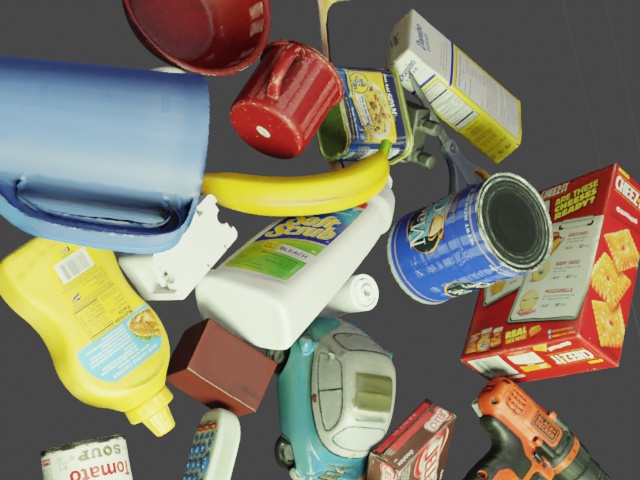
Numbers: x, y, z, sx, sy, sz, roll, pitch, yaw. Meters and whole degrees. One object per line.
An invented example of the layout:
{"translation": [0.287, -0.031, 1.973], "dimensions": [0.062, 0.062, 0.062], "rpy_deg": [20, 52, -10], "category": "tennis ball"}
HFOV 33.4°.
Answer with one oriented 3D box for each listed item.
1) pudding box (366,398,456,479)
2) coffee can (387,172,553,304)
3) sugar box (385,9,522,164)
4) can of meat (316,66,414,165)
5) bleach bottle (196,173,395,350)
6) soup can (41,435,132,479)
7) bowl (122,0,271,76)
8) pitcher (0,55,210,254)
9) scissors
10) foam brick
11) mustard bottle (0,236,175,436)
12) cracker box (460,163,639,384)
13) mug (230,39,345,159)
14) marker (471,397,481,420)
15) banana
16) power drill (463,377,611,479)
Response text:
{"translation": [0.080, 0.214, 0.987], "dimensions": [0.039, 0.113, 0.089], "rpy_deg": [33, 48, 26], "category": "pudding box"}
{"translation": [0.150, 0.001, 1.087], "dimensions": [0.102, 0.141, 0.103], "rpy_deg": [12, 67, -32], "category": "coffee can"}
{"translation": [0.150, -0.171, 1.195], "dimensions": [0.176, 0.048, 0.093], "rpy_deg": [35, 37, -19], "category": "sugar box"}
{"translation": [0.041, -0.130, 1.107], "dimensions": [0.083, 0.058, 0.102], "rpy_deg": [-3, 76, -34], "category": "can of meat"}
{"translation": [-0.007, 0.001, 1.014], "dimensions": [0.250, 0.103, 0.068], "rpy_deg": [-47, 142, -44], "category": "bleach bottle"}
{"translation": [-0.175, 0.208, 0.827], "dimensions": [0.068, 0.069, 0.102], "rpy_deg": [-4, 76, -37], "category": "soup can"}
{"translation": [-0.128, -0.222, 1.016], "dimensions": [0.161, 0.055, 0.162], "rpy_deg": [12, 68, -32], "category": "bowl"}
{"translation": [-0.211, -0.073, 0.829], "dimensions": [0.242, 0.149, 0.145], "rpy_deg": [5, 93, -18], "category": "pitcher"}
{"translation": [0.138, -0.080, 1.160], "dimensions": [0.201, 0.016, 0.096], "rpy_deg": [45, 55, -31], "category": "scissors"}
{"translation": [-0.088, 0.114, 0.932], "dimensions": [0.078, 0.051, 0.053], "rpy_deg": [37, 57, -20], "category": "foam brick"}
{"translation": [-0.178, 0.078, 0.874], "dimensions": [0.096, 0.058, 0.191], "rpy_deg": [-38, 98, -42], "category": "mustard bottle"}
{"translation": [0.252, 0.041, 1.133], "dimensions": [0.072, 0.164, 0.213], "rpy_deg": [36, 57, -24], "category": "cracker box"}
{"translation": [-0.034, -0.139, 1.023], "dimensions": [0.093, 0.117, 0.081], "rpy_deg": [26, 61, 8], "category": "mug"}
{"translation": [0.198, 0.219, 1.125], "dimensions": [0.020, 0.020, 0.121], "rpy_deg": [-36, 97, -38], "category": "marker"}
{"translation": [-0.016, -0.050, 0.999], "dimensions": [0.197, 0.037, 0.070], "rpy_deg": [-10, 36, -14], "category": "banana"}
{"translation": [0.200, 0.259, 1.073], "dimensions": [0.184, 0.057, 0.187], "rpy_deg": [42, 60, -10], "category": "power drill"}
